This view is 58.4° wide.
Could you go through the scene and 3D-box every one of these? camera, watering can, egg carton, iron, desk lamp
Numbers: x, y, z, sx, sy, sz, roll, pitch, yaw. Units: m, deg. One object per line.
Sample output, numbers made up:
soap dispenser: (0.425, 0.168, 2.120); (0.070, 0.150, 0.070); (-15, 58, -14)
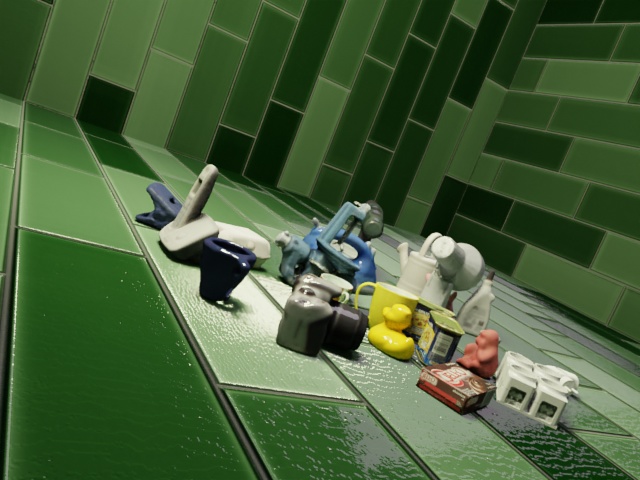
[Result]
camera: (0.010, 0.123, 0.920); (0.137, 0.101, 0.143); (21, 8, -1)
watering can: (0.297, 0.066, 1.666); (0.172, 0.194, 0.101); (24, 9, 15)
egg carton: (-0.183, 0.012, 1.239); (0.151, 0.069, 0.107); (13, 12, -46)
iron: (0.057, 0.041, 1.404); (0.259, 0.141, 0.118); (17, 10, -29)
desk lamp: (0.298, 0.099, 1.400); (0.117, 0.213, 0.204); (28, 10, 36)

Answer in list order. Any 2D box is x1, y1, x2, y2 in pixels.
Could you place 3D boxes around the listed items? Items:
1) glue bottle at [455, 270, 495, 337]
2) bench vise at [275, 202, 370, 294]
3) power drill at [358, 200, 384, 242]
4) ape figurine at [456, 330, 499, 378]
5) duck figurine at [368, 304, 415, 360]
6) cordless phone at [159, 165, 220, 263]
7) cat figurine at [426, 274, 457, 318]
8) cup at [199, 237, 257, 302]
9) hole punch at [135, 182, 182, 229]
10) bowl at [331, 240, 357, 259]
glue bottle: (0.404, 0.155, 1.443); (0.078, 0.173, 0.037); (21, 8, -6)
bench vise: (0.018, 0.008, 1.247); (0.208, 0.220, 0.121); (15, 11, -38)
power drill: (0.125, -0.009, 1.660); (0.076, 0.208, 0.229); (21, 9, -6)
ape figurine: (0.319, 0.218, 1.121); (0.076, 0.092, 0.078); (23, 9, 13)
duck figurine: (0.140, 0.162, 1.048); (0.078, 0.086, 0.104); (16, 10, -32)
cordless phone: (-0.239, -0.055, 1.126); (0.094, 0.185, 0.147); (16, 10, -33)
cat figurine: (0.320, 0.141, 1.518); (0.067, 0.118, 0.127); (18, 9, -23)
cup: (-0.154, 0.058, 0.936); (0.092, 0.095, 0.117); (15, 11, -36)
hole punch: (-0.346, -0.073, 1.294); (0.101, 0.091, 0.108); (21, 8, -2)
bowl: (0.056, 0.055, 1.545); (0.167, 0.075, 0.167); (21, 8, -3)
